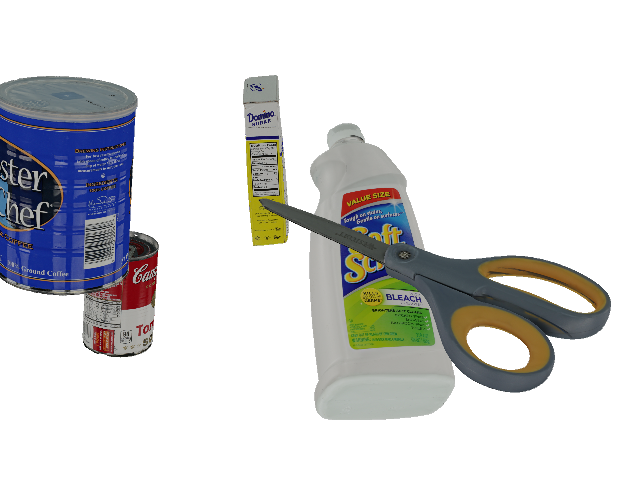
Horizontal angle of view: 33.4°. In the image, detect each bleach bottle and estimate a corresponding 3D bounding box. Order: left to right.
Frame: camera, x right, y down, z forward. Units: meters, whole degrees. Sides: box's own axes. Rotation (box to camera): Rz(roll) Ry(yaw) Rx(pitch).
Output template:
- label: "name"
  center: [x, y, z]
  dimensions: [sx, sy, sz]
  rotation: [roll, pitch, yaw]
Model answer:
- label: "bleach bottle"
  center: [0.030, 0.012, 0.822]
  dimensions: [0.102, 0.251, 0.068]
  rotation: [1, -36, -16]

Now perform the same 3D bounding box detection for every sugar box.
- label: "sugar box"
  center: [-0.064, -0.092, 1.228]
  dimensions: [0.048, 0.176, 0.093]
  rotation: [-5, 26, 0]

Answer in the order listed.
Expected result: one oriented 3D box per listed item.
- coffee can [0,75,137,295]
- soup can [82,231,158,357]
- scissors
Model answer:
- label: "coffee can"
  center: [-0.193, -0.043, 0.805]
  dimensions: [0.103, 0.140, 0.103]
  rotation: [6, 22, -2]
- label: "soup can"
  center: [-0.188, 0.050, 0.999]
  dimensions: [0.068, 0.102, 0.068]
  rotation: [6, 21, -2]
- label: "scissors"
  center: [0.044, 0.025, 0.549]
  dimensions: [0.202, 0.016, 0.096]
  rotation: [12, 42, 17]
